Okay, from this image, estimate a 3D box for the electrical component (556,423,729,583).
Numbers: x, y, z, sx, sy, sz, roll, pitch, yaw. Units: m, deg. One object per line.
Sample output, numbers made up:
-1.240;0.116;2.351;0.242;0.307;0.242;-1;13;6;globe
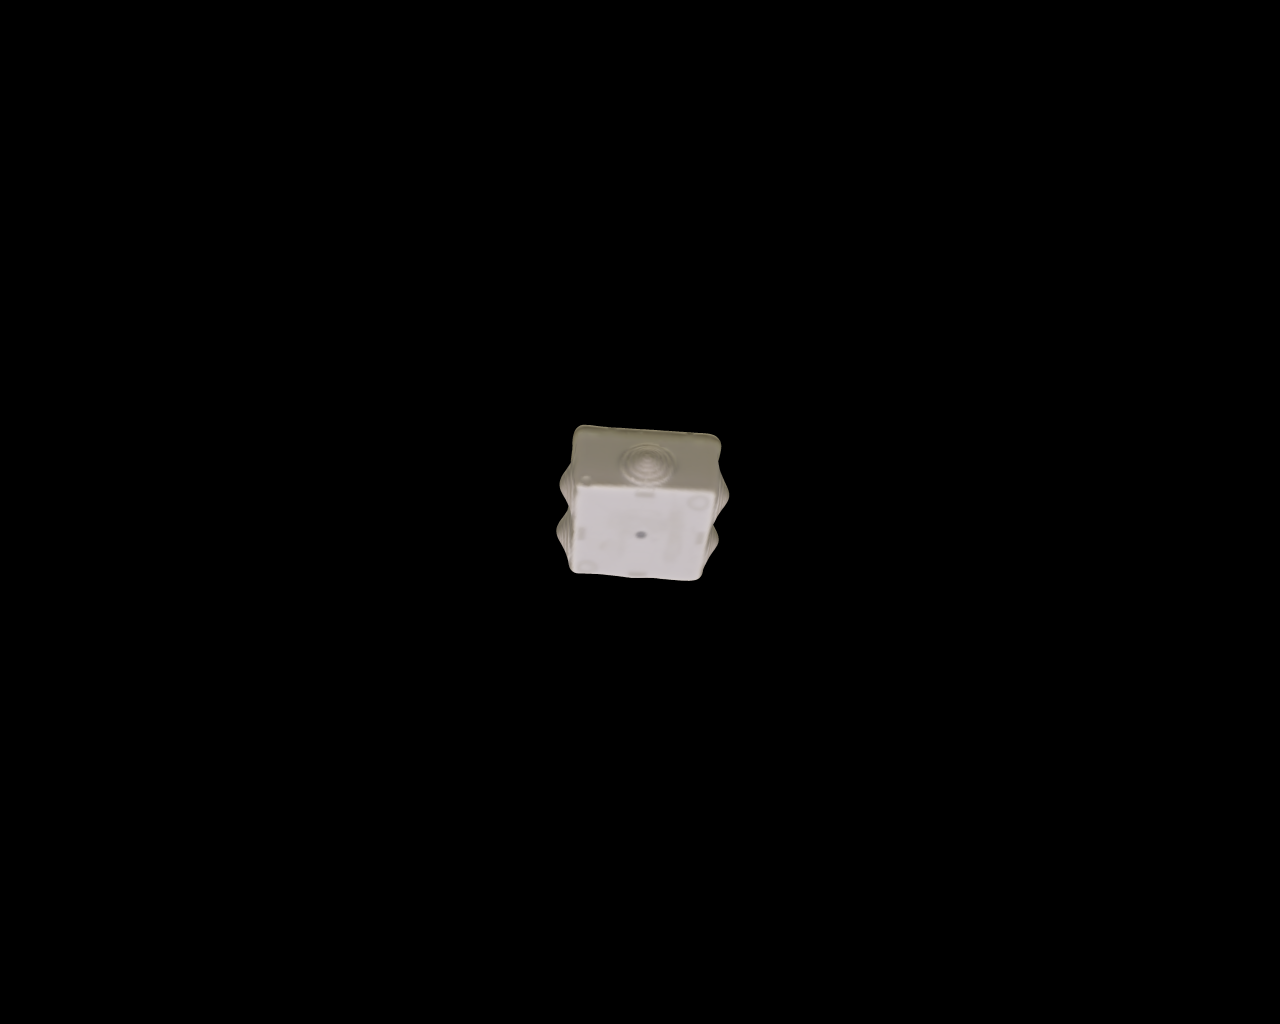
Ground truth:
0.001;-0.003;0.650;0.100;0.048;0.099;4;-43;-4;electrical component
